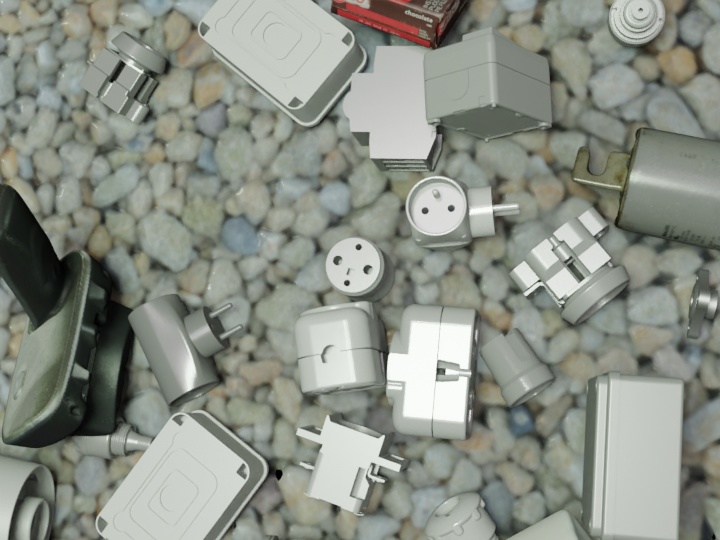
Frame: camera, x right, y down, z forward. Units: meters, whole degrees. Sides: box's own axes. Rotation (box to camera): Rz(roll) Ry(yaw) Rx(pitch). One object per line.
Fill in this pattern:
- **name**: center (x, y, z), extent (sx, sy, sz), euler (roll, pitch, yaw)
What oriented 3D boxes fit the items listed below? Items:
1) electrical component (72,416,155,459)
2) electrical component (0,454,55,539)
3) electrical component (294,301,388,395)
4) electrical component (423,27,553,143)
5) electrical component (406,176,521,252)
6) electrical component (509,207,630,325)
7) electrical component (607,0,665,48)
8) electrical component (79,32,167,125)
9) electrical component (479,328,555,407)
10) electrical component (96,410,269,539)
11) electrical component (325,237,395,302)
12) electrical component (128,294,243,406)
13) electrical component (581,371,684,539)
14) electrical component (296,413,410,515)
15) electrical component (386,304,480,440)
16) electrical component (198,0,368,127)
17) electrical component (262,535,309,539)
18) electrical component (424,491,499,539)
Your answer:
- **electrical component**: center (-0.191, 0.131, 0.840), extent (0.061, 0.035, 0.035), euler (9, 84, 10)
- **electrical component**: center (-0.274, 0.189, 0.818), extent (0.064, 0.099, 0.099), euler (6, 84, 5)
- **electrical component**: center (-0.012, 0.057, 0.784), extent (0.054, 0.095, 0.059), euler (-10, 81, 9)
- **electrical component**: center (0.098, -0.135, 0.793), extent (0.062, 0.096, 0.061), euler (-9, 79, 39)
- **electrical component**: center (0.078, -0.041, 0.789), extent (0.079, 0.077, 0.043), euler (-5, 81, 10)
- **electrical component**: center (0.157, 0.002, 0.779), extent (0.078, 0.058, 0.057), euler (-39, 74, 4)
- **electrical component**: center (0.203, -0.186, 0.788), extent (0.040, 0.078, 0.040), euler (1, 97, 11)
- **electrical component**: center (-0.189, -0.159, 0.874), extent (0.066, 0.048, 0.055), euler (36, 98, 13)
- **electrical component**: center (0.114, 0.071, 0.787), extent (0.040, 0.040, 0.046), euler (-34, 72, 5)
- **electrical component**: center (-0.132, 0.170, 0.811), extent (0.078, 0.057, 0.113), euler (37, 90, 13)
- **electrical component**: center (0.000, 0.000, 0.810), extent (0.045, 0.055, 0.045), euler (-1, 82, 11)
- **electrical component**: center (-0.129, 0.053, 0.833), extent (0.079, 0.044, 0.077), euler (-29, 78, 6)
- **electrical component**: center (0.184, 0.126, 0.731), extent (0.056, 0.109, 0.108), euler (3, 83, 9)
- **electrical component**: center (-0.008, 0.144, 0.800), extent (0.081, 0.042, 0.063), euler (18, 90, 13)
- **electrical component**: center (0.054, 0.074, 0.790), extent (0.059, 0.054, 0.095), euler (4, 83, 12)
- **electrical component**: center (-0.059, -0.175, 0.844), extent (0.113, 0.057, 0.078), euler (40, 91, 13)
- **electrical component**: center (-0.050, 0.233, 0.777), extent (0.051, 0.080, 0.080), euler (1, 83, 6)
- **electrical component**: center (0.080, 0.195, 0.776), extent (0.048, 0.048, 0.062), euler (-35, 96, 5)
